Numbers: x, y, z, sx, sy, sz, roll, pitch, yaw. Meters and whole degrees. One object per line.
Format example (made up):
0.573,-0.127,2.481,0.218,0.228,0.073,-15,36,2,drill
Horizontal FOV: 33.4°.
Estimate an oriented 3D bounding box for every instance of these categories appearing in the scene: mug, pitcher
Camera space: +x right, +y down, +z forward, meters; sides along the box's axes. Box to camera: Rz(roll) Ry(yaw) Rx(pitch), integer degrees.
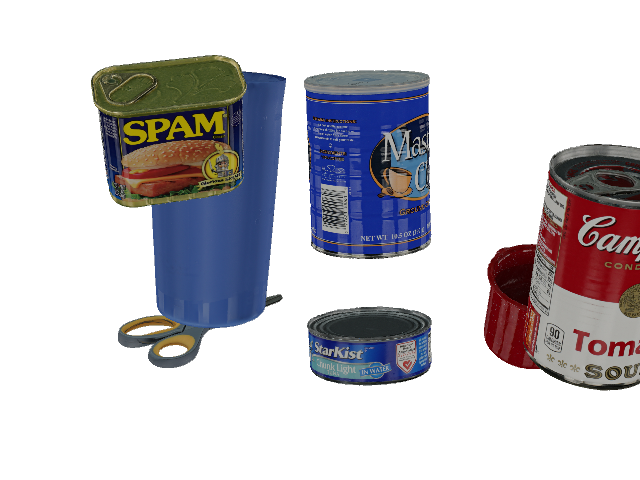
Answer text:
0.190,0.056,0.988,0.093,0.081,0.117,-13,42,-18,mug
-0.098,-0.047,1.040,0.149,0.243,0.145,-2,15,-17,pitcher

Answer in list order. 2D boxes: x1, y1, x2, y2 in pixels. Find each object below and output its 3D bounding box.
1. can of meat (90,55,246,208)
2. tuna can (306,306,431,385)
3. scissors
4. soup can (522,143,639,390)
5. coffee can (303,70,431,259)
-0.103,-0.074,0.740,0.102,0.084,0.057,-8,43,-12,can of meat
0.034,0.072,0.737,0.086,0.034,0.086,-2,10,0,tuna can
-0.115,0.096,1.149,0.201,0.016,0.096,-7,31,-25,scissors
0.138,0.013,0.520,0.068,0.102,0.068,2,27,-1,soup can
0.040,-0.066,0.887,0.103,0.140,0.103,-2,15,0,coffee can
